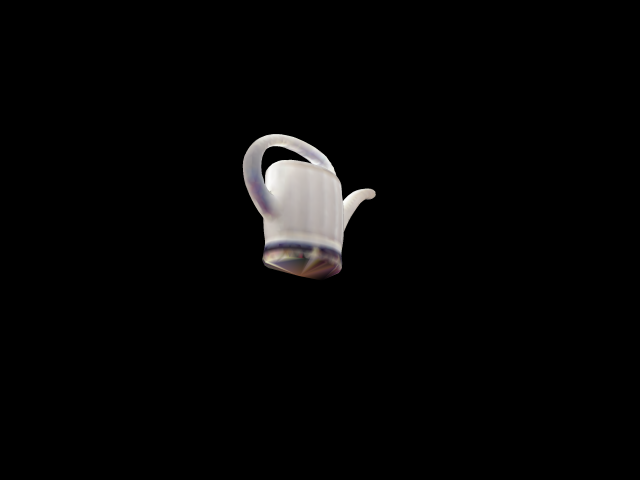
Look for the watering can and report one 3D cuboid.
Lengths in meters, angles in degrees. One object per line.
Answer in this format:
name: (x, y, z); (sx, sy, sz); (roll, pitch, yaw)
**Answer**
watering can: (0.003, -0.043, 0.850); (0.103, 0.227, 0.345); (-13, -21, 36)
